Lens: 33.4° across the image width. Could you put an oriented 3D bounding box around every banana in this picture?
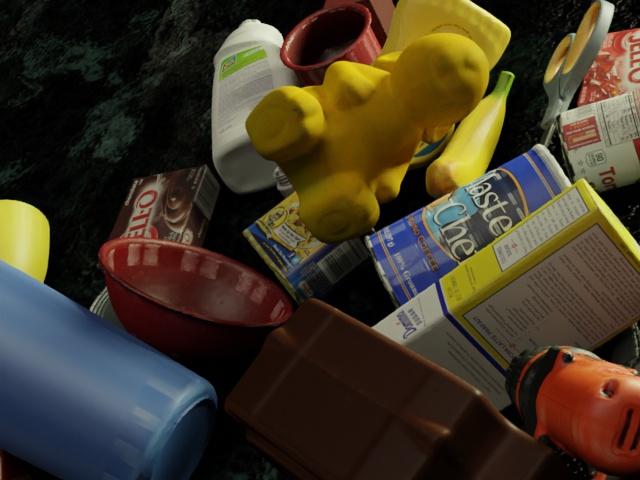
[{"bbox_3d":[0.114,-0.070,0.848,0.037,0.070,0.197,13,34,16],"label":"banana"}]

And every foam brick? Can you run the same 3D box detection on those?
[{"bbox_3d":[0.043,-0.219,1.054,0.051,0.078,0.053,-9,45,25],"label":"foam brick"}]

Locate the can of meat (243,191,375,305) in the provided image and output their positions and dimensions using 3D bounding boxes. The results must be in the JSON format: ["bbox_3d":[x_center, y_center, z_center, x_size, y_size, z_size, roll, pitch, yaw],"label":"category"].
[{"bbox_3d":[-0.006,0.001,0.881,0.084,0.057,0.102,-38,40,-3],"label":"can of meat"}]

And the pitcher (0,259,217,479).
[{"bbox_3d":[-0.200,0.105,0.810,0.243,0.145,0.149,24,49,17],"label":"pitcher"}]

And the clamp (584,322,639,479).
[{"bbox_3d":[0.202,0.085,0.671,0.171,0.039,0.120,-49,32,-20],"label":"clamp"}]

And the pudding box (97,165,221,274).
[{"bbox_3d":[-0.150,-0.013,1.006,0.090,0.039,0.113,-8,46,28],"label":"pudding box"}]

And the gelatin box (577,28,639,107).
[{"bbox_3d":[0.253,-0.135,0.863,0.073,0.030,0.089,-4,48,31],"label":"gelatin box"}]

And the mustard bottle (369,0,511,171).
[{"bbox_3d":[0.074,-0.118,0.907,0.192,0.096,0.058,-59,17,7],"label":"mustard bottle"}]

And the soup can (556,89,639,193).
[{"bbox_3d":[0.233,-0.077,0.788,0.102,0.068,0.068,-16,43,21],"label":"soup can"}]

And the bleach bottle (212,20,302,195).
[{"bbox_3d":[-0.058,-0.152,1.069,0.103,0.068,0.251,-21,38,12],"label":"bleach bottle"}]

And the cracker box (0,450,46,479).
[{"bbox_3d":[-0.293,0.245,0.816,0.164,0.072,0.214,-27,39,5],"label":"cracker box"}]

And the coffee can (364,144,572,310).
[{"bbox_3d":[0.117,0.010,0.752,0.140,0.102,0.103,-28,40,7],"label":"coffee can"}]

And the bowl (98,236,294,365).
[{"bbox_3d":[-0.105,0.054,0.852,0.162,0.161,0.055,37,112,49],"label":"bowl"}]

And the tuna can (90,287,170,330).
[{"bbox_3d":[-0.160,0.066,0.936,0.086,0.033,0.086,-19,42,17],"label":"tuna can"}]

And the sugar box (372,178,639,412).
[{"bbox_3d":[0.124,0.049,0.684,0.176,0.093,0.048,-35,28,19],"label":"sugar box"}]

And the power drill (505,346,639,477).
[{"bbox_3d":[0.194,0.102,0.551,0.187,0.184,0.057,15,91,-2],"label":"power drill"}]

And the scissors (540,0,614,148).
[{"bbox_3d":[0.188,-0.103,0.877,0.202,0.016,0.096,-64,6,-3],"label":"scissors"}]

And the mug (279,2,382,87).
[{"bbox_3d":[0.022,-0.155,1.000,0.093,0.081,0.117,-22,40,13],"label":"mug"}]
